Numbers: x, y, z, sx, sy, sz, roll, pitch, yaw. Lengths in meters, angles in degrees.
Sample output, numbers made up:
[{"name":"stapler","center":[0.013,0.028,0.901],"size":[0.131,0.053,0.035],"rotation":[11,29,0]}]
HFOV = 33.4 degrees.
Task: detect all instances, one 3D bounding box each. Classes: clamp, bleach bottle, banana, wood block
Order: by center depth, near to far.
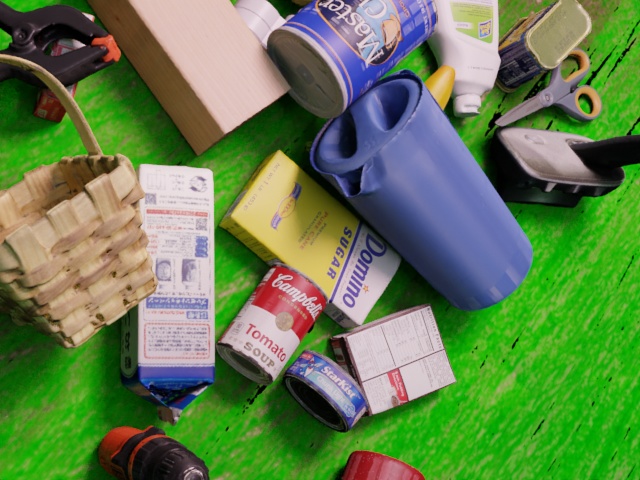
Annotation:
[{"name":"clamp","center":[-0.265,-0.163,0.939],"size":[0.171,0.039,0.120],"rotation":[11,79,14]},{"name":"wood block","center":[-0.134,-0.198,1.040],"size":[0.090,0.090,0.206],"rotation":[-39,97,-25]},{"name":"banana","center":[0.074,-0.115,1.133],"size":[0.197,0.037,0.069],"rotation":[-33,137,-22]},{"name":"bleach bottle","center":[0.149,-0.263,1.193],"size":[0.102,0.068,0.251],"rotation":[0,84,-21]}]

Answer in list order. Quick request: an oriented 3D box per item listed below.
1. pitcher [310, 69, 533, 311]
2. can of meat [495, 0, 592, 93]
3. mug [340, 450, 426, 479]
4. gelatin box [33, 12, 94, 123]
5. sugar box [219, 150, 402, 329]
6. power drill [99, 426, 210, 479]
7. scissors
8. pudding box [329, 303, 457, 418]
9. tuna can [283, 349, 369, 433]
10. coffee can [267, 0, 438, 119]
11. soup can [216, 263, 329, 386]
[{"name":"pitcher","center":[0.114,-0.048,1.083],"size":[0.149,0.145,0.242],"rotation":[-44,119,-2]},{"name":"can of meat","center":[0.248,-0.224,1.216],"size":[0.057,0.084,0.102],"rotation":[49,66,-9]},{"name":"mug","center":[0.060,0.265,1.053],"size":[0.117,0.093,0.081],"rotation":[47,57,-44]},{"name":"gelatin box","center":[-0.241,-0.162,0.996],"size":[0.030,0.073,0.089],"rotation":[16,76,-19]},{"name":"sugar box","center":[-0.007,0.001,1.086],"size":[0.176,0.048,0.093],"rotation":[39,68,-12]},{"name":"power drill","center":[-0.111,0.248,0.931],"size":[0.057,0.185,0.187],"rotation":[-34,105,-24]},{"name":"scissors","center":[0.271,-0.150,1.228],"size":[0.096,0.016,0.201],"rotation":[54,52,-15]},{"name":"pudding box","center":[0.077,0.125,1.105],"size":[0.113,0.039,0.090],"rotation":[-18,88,-27]},{"name":"tuna can","center":[0.005,0.148,1.043],"size":[0.086,0.086,0.033],"rotation":[47,68,-10]},{"name":"coffee can","center":[0.032,-0.200,1.045],"size":[0.140,0.103,0.103],"rotation":[-42,99,-22]},{"name":"soup can","center":[-0.047,0.082,1.042],"size":[0.068,0.069,0.102],"rotation":[40,69,-13]}]
